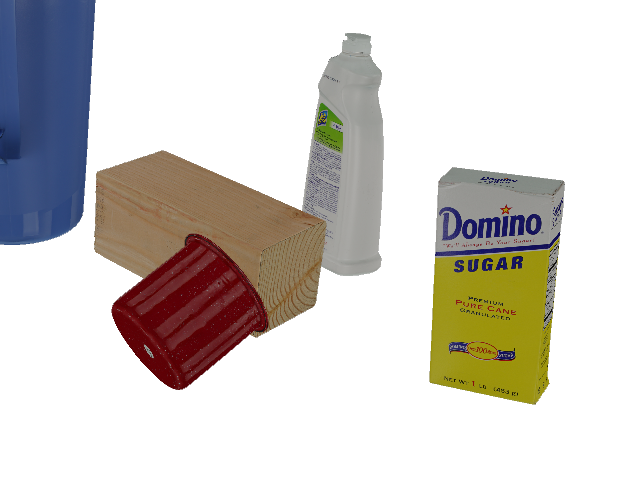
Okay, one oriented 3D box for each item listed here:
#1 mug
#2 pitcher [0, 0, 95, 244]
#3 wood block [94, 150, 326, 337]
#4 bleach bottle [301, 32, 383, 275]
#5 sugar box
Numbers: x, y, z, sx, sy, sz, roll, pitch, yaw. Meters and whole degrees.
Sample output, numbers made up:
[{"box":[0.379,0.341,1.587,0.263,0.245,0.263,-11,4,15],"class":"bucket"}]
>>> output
[{"box":[-0.106,0.053,0.796,0.081,0.093,0.117,-40,29,-22],"class":"mug"},{"box":[-0.238,-0.119,0.814,0.145,0.243,0.148,25,32,35],"class":"pitcher"},{"box":[-0.106,-0.002,0.987,0.206,0.090,0.090,24,31,31],"class":"wood block"},{"box":[0.031,-0.095,1.156,0.067,0.251,0.103,-9,25,-36],"class":"bleach bottle"},{"box":[0.138,0.036,0.845,0.093,0.176,0.048,8,23,24],"class":"sugar box"}]
